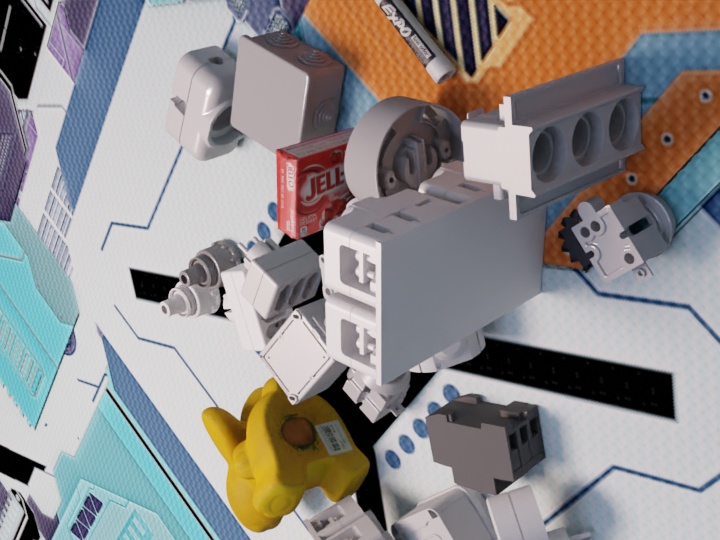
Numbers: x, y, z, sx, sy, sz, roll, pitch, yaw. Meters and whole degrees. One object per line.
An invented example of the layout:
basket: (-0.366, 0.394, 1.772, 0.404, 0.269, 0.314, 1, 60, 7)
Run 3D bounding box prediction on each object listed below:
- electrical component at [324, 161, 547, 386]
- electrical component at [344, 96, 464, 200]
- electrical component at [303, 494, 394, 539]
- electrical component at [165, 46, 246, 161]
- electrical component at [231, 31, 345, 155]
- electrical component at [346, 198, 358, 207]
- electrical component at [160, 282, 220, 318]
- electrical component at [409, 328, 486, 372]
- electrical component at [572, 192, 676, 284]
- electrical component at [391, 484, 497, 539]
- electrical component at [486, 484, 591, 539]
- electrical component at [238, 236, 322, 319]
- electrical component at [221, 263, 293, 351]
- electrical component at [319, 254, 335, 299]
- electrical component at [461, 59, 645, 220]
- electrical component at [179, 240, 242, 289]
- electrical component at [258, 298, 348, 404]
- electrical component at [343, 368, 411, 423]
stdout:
electrical component: (0.055, -0.008, 0.777, 0.060, 0.186, 0.105, 22, 124, 38)
electrical component: (0.039, -0.083, 0.829, 0.064, 0.099, 0.099, 30, 129, 42)
electrical component: (0.026, 0.314, 1.014, 0.186, 0.060, 0.105, 63, 169, -15)
electrical component: (-0.140, -0.153, 1.012, 0.059, 0.054, 0.095, 42, 134, 24)
electrical component: (-0.063, -0.152, 0.936, 0.100, 0.048, 0.099, 35, 131, 30)
electrical component: (0.034, -0.024, 0.882, 0.044, 0.079, 0.077, 85, 174, -72)
electrical component: (-0.183, 0.032, 1.141, 0.048, 0.062, 0.048, 23, 124, 38)
electrical component: (0.062, 0.044, 0.880, 0.080, 0.080, 0.051, 3, 117, 45)
electrical component: (0.184, -0.025, 0.735, 0.048, 0.055, 0.066, -37, 81, 49)
electrical component: (0.091, 0.256, 0.968, 0.078, 0.057, 0.113, -39, 80, 48)
electrical component: (0.158, 0.235, 0.887, 0.052, 0.074, 0.138, -102, -7, -63)
electrical component: (-0.084, -0.004, 1.018, 0.077, 0.066, 0.047, 44, 135, 22)
electrical component: (-0.111, 0.034, 1.079, 0.076, 0.047, 0.083, -3, 106, 47)
electrical component: (0.000, 0.000, 0.934, 0.042, 0.064, 0.081, 12, 117, 42)
electrical component: (0.127, -0.090, 0.712, 0.063, 0.121, 0.078, 16, 120, 44)
electrical component: (-0.155, 0.000, 1.097, 0.048, 0.062, 0.048, 23, 124, 38)
electrical component: (-0.039, 0.071, 1.016, 0.061, 0.061, 0.096, 52, 129, 15)
electrical component: (0.018, 0.101, 0.979, 0.066, 0.048, 0.055, 47, 144, 19)
